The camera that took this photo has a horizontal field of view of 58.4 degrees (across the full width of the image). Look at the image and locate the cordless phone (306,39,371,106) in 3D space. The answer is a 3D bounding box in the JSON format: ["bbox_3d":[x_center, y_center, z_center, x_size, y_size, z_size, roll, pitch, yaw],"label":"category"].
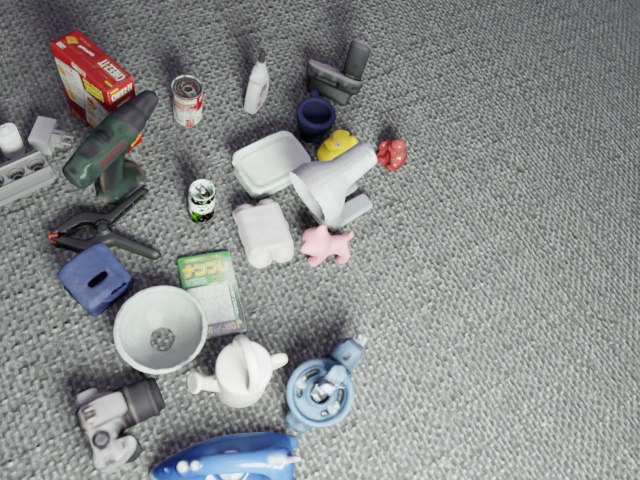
[{"bbox_3d":[0.047,-0.431,1.388,0.147,0.185,0.094,19,61,-3],"label":"cordless phone"}]

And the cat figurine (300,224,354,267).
[{"bbox_3d":[0.011,0.004,1.199,0.128,0.117,0.067,-9,66,-17],"label":"cat figurine"}]

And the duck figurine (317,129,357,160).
[{"bbox_3d":[0.046,-0.225,1.340,0.105,0.086,0.077,-27,72,-23],"label":"duck figurine"}]

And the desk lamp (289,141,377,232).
[{"bbox_3d":[0.032,-0.111,1.207,0.204,0.213,0.118,-33,75,-25],"label":"desk lamp"}]

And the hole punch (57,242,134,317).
[{"bbox_3d":[-0.419,0.073,1.080,0.101,0.091,0.109,42,63,10],"label":"hole punch"}]

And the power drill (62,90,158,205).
[{"bbox_3d":[-0.402,-0.170,1.140,0.075,0.208,0.230,34,62,6],"label":"power drill"}]

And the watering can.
[{"bbox_3d":[-0.141,0.232,1.006,0.173,0.194,0.101,-36,76,-26],"label":"watering can"}]

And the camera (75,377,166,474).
[{"bbox_3d":[-0.333,0.303,0.979,0.137,0.100,0.143,-22,70,-22],"label":"camera"}]

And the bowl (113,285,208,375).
[{"bbox_3d":[-0.294,0.174,1.068,0.167,0.074,0.167,5,63,-10],"label":"bowl"}]

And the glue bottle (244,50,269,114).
[{"bbox_3d":[-0.142,-0.372,1.321,0.037,0.173,0.078,24,61,0],"label":"glue bottle"}]

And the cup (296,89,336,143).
[{"bbox_3d":[-0.017,-0.285,1.351,0.092,0.095,0.117,0,64,-13],"label":"cup"}]

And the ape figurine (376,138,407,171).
[{"bbox_3d":[0.176,-0.209,1.359,0.076,0.092,0.078,3,63,-11],"label":"ape figurine"}]

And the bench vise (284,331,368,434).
[{"bbox_3d":[0.015,0.235,1.025,0.121,0.219,0.207,21,61,-1],"label":"bench vise"}]

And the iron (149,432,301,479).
[{"bbox_3d":[-0.156,0.380,0.958,0.258,0.141,0.118,1,64,-12],"label":"iron"}]

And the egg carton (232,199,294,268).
[{"bbox_3d":[-0.117,-0.014,1.206,0.107,0.069,0.150,-15,68,-19],"label":"egg carton"}]
